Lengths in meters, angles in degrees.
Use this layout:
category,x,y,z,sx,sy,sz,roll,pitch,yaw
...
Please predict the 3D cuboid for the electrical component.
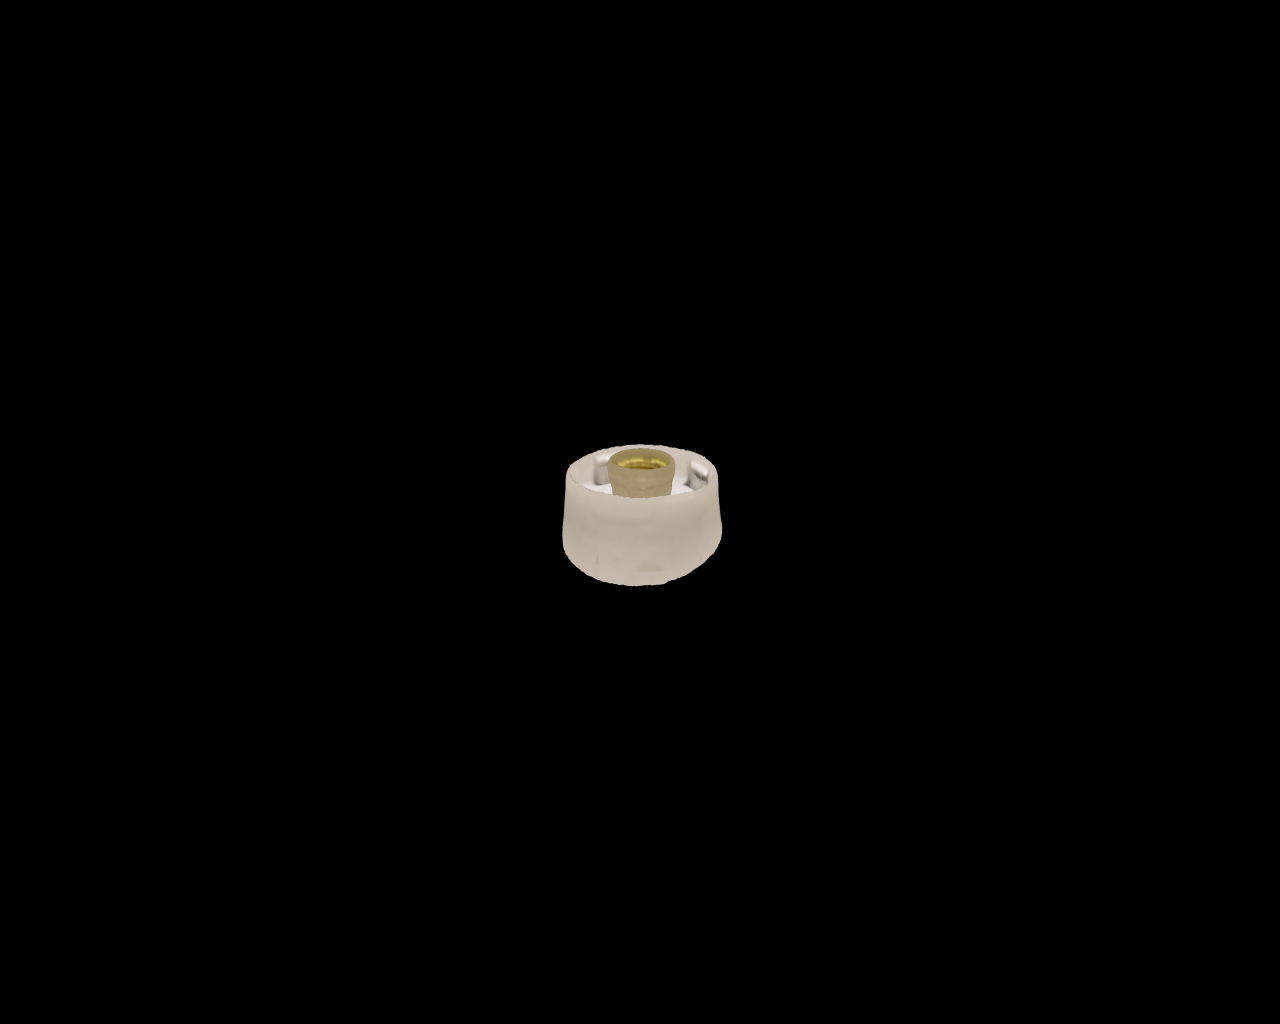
category,x,y,z,sx,sy,sz,roll,pitch,yaw
electrical component,0.001,-0.003,0.650,0.099,0.064,0.099,0,23,0
